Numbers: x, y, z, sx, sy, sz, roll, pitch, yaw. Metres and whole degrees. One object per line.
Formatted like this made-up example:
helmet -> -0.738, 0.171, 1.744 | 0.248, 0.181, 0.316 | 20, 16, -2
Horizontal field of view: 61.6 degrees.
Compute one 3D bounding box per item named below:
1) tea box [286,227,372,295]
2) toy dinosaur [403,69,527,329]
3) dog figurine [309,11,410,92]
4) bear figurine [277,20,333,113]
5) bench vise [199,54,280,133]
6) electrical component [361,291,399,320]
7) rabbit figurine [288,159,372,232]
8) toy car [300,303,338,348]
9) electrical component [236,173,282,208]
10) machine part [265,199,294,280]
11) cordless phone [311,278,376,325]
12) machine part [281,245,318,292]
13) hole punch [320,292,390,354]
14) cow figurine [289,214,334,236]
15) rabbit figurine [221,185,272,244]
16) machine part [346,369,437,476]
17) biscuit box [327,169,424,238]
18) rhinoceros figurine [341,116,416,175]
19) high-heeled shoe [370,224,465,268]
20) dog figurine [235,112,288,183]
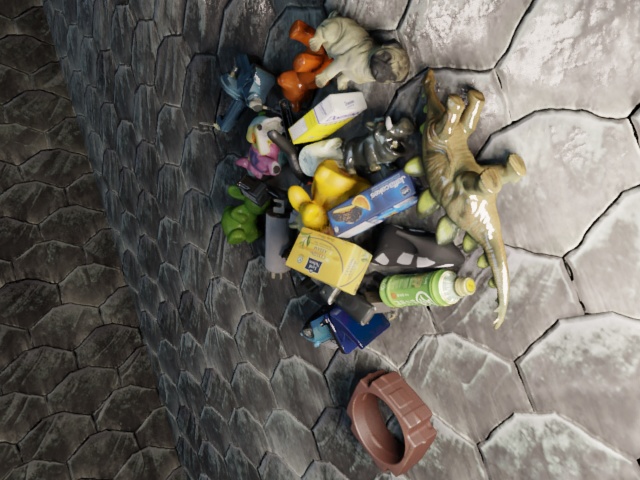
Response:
tea box -> 0.016, 0.042, 1.153 | 0.170, 0.068, 0.098 | 17, 80, 44
toy dinosaur -> 0.252, -0.086, 0.929 | 0.198, 0.105, 0.471 | -46, 57, 58
dog figurine -> 0.090, -0.383, 1.057 | 0.191, 0.121, 0.172 | -2, 105, 40
bear figurine -> -0.046, -0.379, 1.206 | 0.196, 0.132, 0.120 | -22, 68, 50
bench vise -> -0.208, -0.368, 1.417 | 0.240, 0.129, 0.224 | -47, 55, 31
electrical component -> 0.125, 0.149, 1.197 | 0.078, 0.102, 0.045 | -123, 29, -69
rabbit figurine -> 0.011, -0.083, 1.191 | 0.122, 0.162, 0.173 | 48, 126, 26
toy car -> 0.036, 0.216, 1.349 | 0.162, 0.109, 0.103 | -33, 98, 42
electrical component -> -0.164, -0.126, 1.462 | 0.119, 0.048, 0.074 | 35, 166, 14
machine part -> -0.111, 0.002, 1.477 | 0.079, 0.079, 0.243 | 31, 125, 44
cordless phone -> 0.078, 0.095, 1.177 | 0.146, 0.088, 0.184 | -53, 37, -2
machine part -> -0.049, 0.078, 1.431 | 0.139, 0.039, 0.084 | 51, 148, -3
hole punch -> 0.085, 0.188, 1.237 | 0.092, 0.142, 0.115 | -25, 96, 56
cow figurine -> -0.003, -0.004, 1.324 | 0.127, 0.085, 0.194 | -18, 90, 51
rabbit figurine -> -0.203, -0.089, 1.567 | 0.170, 0.121, 0.159 | -40, 62, 33
machine part -> 0.163, 0.420, 1.250 | 0.201, 0.087, 0.201 | 46, 135, 34
biscuit box -> 0.113, -0.072, 1.090 | 0.203, 0.059, 0.063 | -28, 71, 29
rhinoceros figurine -> 0.120, -0.193, 1.098 | 0.190, 0.073, 0.112 | -14, 81, 57
high-heeled shoe -> 0.193, 0.028, 1.107 | 0.248, 0.145, 0.086 | 129, 165, -77
dog figurine -> -0.154, -0.238, 1.411 | 0.219, 0.108, 0.191 | 13, 131, 56
